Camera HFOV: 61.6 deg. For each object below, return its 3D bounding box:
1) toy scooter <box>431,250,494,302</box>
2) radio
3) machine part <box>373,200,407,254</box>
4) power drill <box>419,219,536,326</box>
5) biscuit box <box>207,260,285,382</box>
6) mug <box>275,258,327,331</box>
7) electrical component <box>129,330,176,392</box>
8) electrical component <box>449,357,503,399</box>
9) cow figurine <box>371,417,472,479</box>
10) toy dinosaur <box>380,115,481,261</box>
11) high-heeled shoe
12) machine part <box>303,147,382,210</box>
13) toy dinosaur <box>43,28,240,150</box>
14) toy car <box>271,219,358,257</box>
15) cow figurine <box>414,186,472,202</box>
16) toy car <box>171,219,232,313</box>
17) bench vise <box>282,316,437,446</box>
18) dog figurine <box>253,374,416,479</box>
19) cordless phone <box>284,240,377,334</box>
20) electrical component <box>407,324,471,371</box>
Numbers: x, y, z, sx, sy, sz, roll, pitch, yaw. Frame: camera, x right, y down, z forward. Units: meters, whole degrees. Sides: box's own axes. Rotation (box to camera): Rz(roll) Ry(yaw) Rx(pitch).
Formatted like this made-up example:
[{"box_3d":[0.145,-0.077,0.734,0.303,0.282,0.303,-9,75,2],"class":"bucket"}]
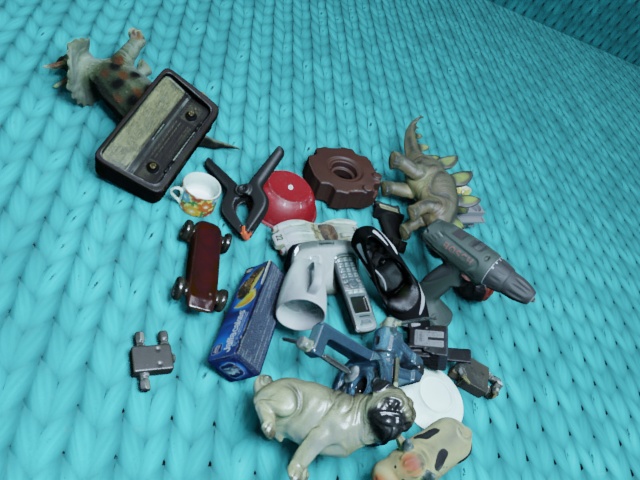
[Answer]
[{"box_3d":[0.340,0.055,1.192,0.135,0.075,0.184,-4,49,-34],"class":"toy scooter"},{"box_3d":[-0.296,-0.189,0.993,0.131,0.073,0.229,34,67,-13],"class":"radio"},{"box_3d":[0.160,-0.033,1.199,0.084,0.039,0.139,16,42,-27],"class":"machine part"},{"box_3d":[0.266,0.086,1.026,0.086,0.207,0.232,-30,67,-37],"class":"power drill"},{"box_3d":[-0.111,0.127,0.869,0.062,0.059,0.203,52,34,-28],"class":"biscuit box"},{"box_3d":[-0.026,0.075,0.881,0.081,0.109,0.107,14,41,-12],"class":"mug"},{"box_3d":[-0.245,0.176,0.790,0.063,0.021,0.094,2,50,-28],"class":"electrical component"},{"box_3d":[0.292,0.256,0.999,0.102,0.045,0.078,33,44,3],"class":"electrical component"},{"box_3d":[0.155,0.325,0.800,0.195,0.127,0.086,-13,55,-38],"class":"cow figurine"},{"box_3d":[0.243,-0.132,1.221,0.198,0.105,0.471,2,54,-19],"class":"toy dinosaur"},{"box_3d":[0.142,0.079,0.979,0.086,0.145,0.248,-38,88,-4],"class":"high-heeled shoe"},{"box_3d":[0.049,-0.143,1.209,0.179,0.056,0.179,10,44,-10],"class":"machine part"},{"box_3d":[-0.363,-0.279,1.085,0.405,0.131,0.192,40,60,-2],"class":"toy dinosaur"},{"box_3d":[-0.002,-0.003,1.065,0.202,0.056,0.073,-2,52,-31],"class":"toy car"},{"box_3d":[0.287,-0.135,1.339,0.167,0.068,0.098,1,45,-33],"class":"cow figurine"},{"box_3d":[-0.200,0.045,0.914,0.089,0.053,0.202,22,39,-26],"class":"toy car"},{"box_3d":[0.065,0.194,0.859,0.240,0.129,0.223,35,61,-24],"class":"bench vise"},{"box_3d":[0.018,0.228,0.756,0.190,0.121,0.172,-32,83,-5],"class":"dog figurine"},{"box_3d":[0.020,0.092,0.974,0.146,0.088,0.184,-3,57,-31],"class":"cordless phone"},{"box_3d":[0.215,0.196,0.976,0.119,0.047,0.075,5,40,14],"class":"electrical component"}]
